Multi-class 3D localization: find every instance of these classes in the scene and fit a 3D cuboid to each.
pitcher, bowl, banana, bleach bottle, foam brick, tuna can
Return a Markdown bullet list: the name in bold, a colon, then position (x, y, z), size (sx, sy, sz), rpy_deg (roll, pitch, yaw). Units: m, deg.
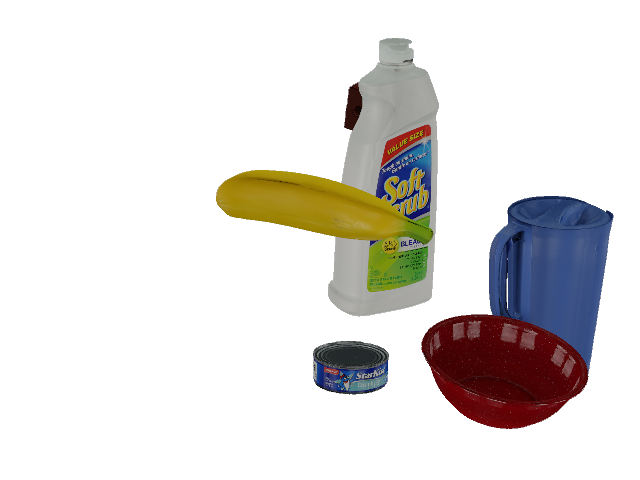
- **pitcher**: position (0.299, 0.072, 1.408), size (0.149, 0.243, 0.145), rpy_deg (5, 21, 13)
- **bowl**: position (0.175, 0.135, 1.043), size (0.162, 0.055, 0.162), rpy_deg (5, 26, -3)
- **banana**: position (-0.018, -0.023, 0.768), size (0.198, 0.037, 0.069), rpy_deg (13, -20, 39)
- **bleach bottle**: position (0.060, -0.060, 0.993), size (0.102, 0.251, 0.068), rpy_deg (-10, 23, -24)
- **foam brick**: position (0.074, -0.150, 1.240), size (0.078, 0.053, 0.051), rpy_deg (23, 33, 25)
- **tuna can**: position (0.034, 0.143, 1.203), size (0.086, 0.034, 0.086), rpy_deg (1, 14, 0)
